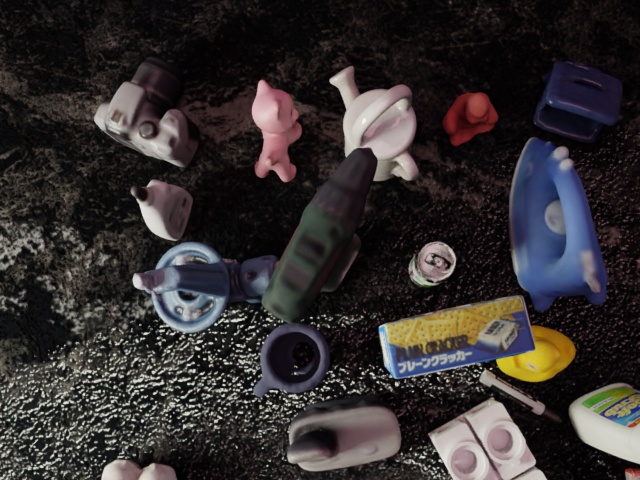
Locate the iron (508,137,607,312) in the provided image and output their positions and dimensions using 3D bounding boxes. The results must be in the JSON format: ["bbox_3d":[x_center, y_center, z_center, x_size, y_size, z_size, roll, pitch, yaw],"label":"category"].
[{"bbox_3d":[0.327,-0.038,0.777,0.118,0.141,0.258,-8,80,2],"label":"iron"}]

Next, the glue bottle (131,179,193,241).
[{"bbox_3d":[-0.224,-0.050,0.796,0.037,0.173,0.078,16,82,6],"label":"glue bottle"}]

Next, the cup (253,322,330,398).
[{"bbox_3d":[-0.039,0.170,0.788,0.118,0.095,0.091,-44,81,-4],"label":"cup"}]

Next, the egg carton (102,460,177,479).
[{"bbox_3d":[-0.252,0.379,0.780,0.107,0.069,0.150,5,81,4],"label":"egg carton"}]

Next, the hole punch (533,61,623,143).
[{"bbox_3d":[0.374,-0.209,0.827,0.108,0.091,0.101,20,82,7],"label":"hole punch"}]

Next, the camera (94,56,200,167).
[{"bbox_3d":[-0.248,-0.201,0.859,0.143,0.101,0.137,23,83,7],"label":"camera"}]

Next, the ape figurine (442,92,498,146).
[{"bbox_3d":[0.222,-0.184,0.832,0.077,0.092,0.076,10,81,5],"label":"ape figurine"}]

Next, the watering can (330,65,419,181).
[{"bbox_3d":[0.075,-0.158,0.785,0.172,0.194,0.101,32,84,8],"label":"watering can"}]

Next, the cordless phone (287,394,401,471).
[{"bbox_3d":[0.030,0.255,0.724,0.147,0.185,0.094,-14,80,1],"label":"cordless phone"}]

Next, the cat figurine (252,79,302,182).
[{"bbox_3d":[-0.067,-0.161,0.833,0.067,0.118,0.128,5,81,5],"label":"cat figurine"}]

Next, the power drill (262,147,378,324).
[{"bbox_3d":[0.007,0.003,0.755,0.075,0.208,0.230,28,83,8],"label":"power drill"}]

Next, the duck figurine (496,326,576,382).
[{"bbox_3d":[0.298,0.154,0.775,0.104,0.086,0.077,-8,80,2],"label":"duck figurine"}]

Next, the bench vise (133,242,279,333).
[{"bbox_3d":[-0.143,0.043,0.752,0.207,0.220,0.121,-28,80,-1],"label":"bench vise"}]
